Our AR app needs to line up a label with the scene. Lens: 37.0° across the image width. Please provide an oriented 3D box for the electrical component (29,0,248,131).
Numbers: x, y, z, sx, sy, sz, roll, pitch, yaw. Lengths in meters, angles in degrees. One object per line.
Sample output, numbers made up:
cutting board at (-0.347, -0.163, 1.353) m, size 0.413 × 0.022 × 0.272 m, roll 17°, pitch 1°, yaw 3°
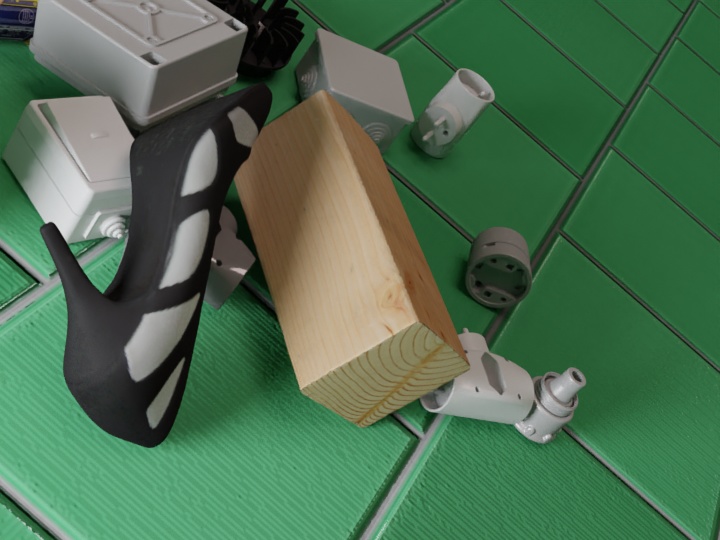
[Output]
electrical component at (-0.155, -0.162, 0.761) m, size 0.109 × 0.056 × 0.109 m, roll 35°, pitch 40°, yaw 14°

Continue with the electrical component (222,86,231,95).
electrical component at (-0.128, -0.166, 0.871) m, size 0.046 × 0.040 × 0.040 m, roll 11°, pitch 45°, yaw -26°

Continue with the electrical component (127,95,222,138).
electrical component at (-0.123, -0.093, 0.794) m, size 0.077 × 0.043 × 0.079 m, roll -16°, pitch 63°, yaw -49°

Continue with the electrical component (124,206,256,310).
electrical component at (-0.108, -0.022, 0.732) m, size 0.077 × 0.043 × 0.079 m, roll 36°, pitch 36°, yaw -6°

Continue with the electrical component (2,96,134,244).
electrical component at (-0.176, -0.064, 0.699) m, size 0.062 × 0.061 × 0.096 m, roll -16°, pitch 63°, yaw -49°

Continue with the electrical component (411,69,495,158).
electrical component at (0.079, -0.139, 0.996) m, size 0.043 × 0.077 × 0.079 m, roll 42°, pitch 36°, yaw 3°

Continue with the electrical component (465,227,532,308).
electrical component at (0.117, -0.004, 0.908) m, size 0.055 × 0.055 × 0.047 m, roll 31°, pitch 33°, yaw -13°

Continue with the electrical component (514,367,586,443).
electrical component at (0.146, 0.098, 0.817) m, size 0.048 × 0.062 × 0.048 m, roll 24°, pitch 39°, yaw -21°

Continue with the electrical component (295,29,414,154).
electrical component at (-0.007, -0.158, 0.962) m, size 0.100 × 0.048 × 0.099 m, roll 17°, pitch 42°, yaw -29°

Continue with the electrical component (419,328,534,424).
electrical component at (0.081, 0.074, 0.801) m, size 0.077 × 0.043 × 0.079 m, roll 13°, pitch 44°, yaw -33°
